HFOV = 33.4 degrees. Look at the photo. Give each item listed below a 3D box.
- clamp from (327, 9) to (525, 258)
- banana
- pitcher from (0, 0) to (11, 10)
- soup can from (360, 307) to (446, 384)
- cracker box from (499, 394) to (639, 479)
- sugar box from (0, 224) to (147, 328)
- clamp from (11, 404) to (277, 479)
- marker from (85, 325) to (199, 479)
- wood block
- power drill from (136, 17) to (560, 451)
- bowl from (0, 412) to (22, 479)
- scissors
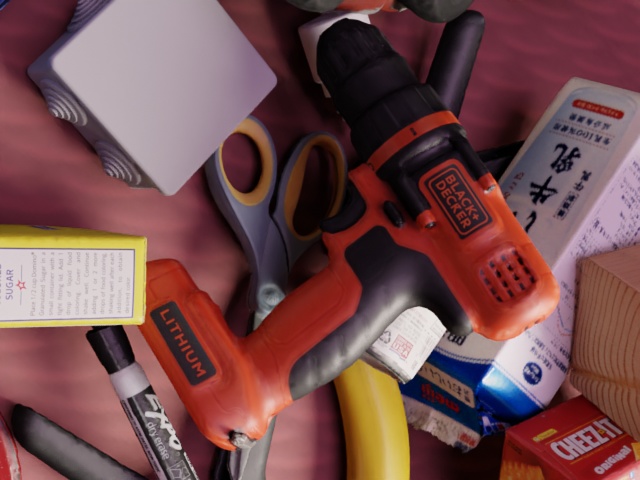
[{"bbox_3d":[0.075,-0.040,0.651,0.120,0.039,0.171,42,78,-29],"label":"clamp"},{"bbox_3d":[0.022,0.141,0.626,0.069,0.037,0.198,11,86,-33],"label":"banana"},{"bbox_3d":[-0.182,-0.139,0.435,0.149,0.145,0.243,5,94,-21],"label":"pitcher"},{"bbox_3d":[0.047,0.019,0.582,0.068,0.069,0.102,38,81,-29],"label":"soup can"},{"bbox_3d":[0.183,0.189,0.674,0.163,0.072,0.214,-18,126,-30],"label":"cracker box"},{"bbox_3d":[-0.174,0.014,0.459,0.175,0.094,0.048,4,89,-34],"label":"sugar box"},{"bbox_3d":[-0.052,0.144,0.579,0.164,0.036,0.210,-29,104,-28],"label":"clamp"},{"bbox_3d":[-0.084,0.091,0.530,0.020,0.020,0.121,-29,100,-29],"label":"marker"},{"bbox_3d":[0.260,0.045,0.618,0.205,0.091,0.090,-13,120,-22],"label":"wood block"},{"bbox_3d":[-0.003,0.001,0.526,0.187,0.057,0.184,-32,74,-1],"label":"power drill"},{"bbox_3d":[-0.202,0.127,0.469,0.161,0.055,0.162,-2,93,-33],"label":"bowl"},{"bbox_3d":[-0.042,0.016,0.569,0.096,0.016,0.201,35,62,-21],"label":"scissors"}]
